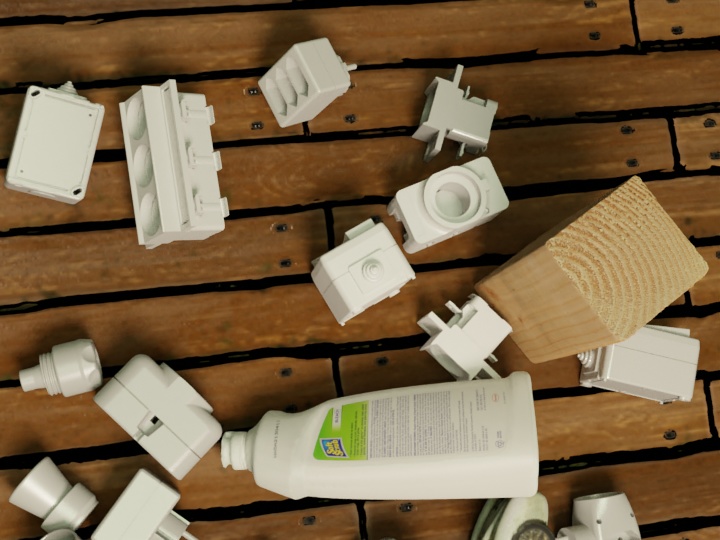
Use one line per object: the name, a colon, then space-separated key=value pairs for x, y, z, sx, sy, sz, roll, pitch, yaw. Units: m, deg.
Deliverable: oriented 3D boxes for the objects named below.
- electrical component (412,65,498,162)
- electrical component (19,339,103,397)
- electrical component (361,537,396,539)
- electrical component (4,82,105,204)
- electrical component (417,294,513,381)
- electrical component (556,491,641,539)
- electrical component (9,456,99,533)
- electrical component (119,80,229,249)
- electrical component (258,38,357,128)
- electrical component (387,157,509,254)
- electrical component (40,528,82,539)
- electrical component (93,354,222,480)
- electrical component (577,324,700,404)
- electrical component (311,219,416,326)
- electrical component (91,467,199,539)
electrical component: x=0.086 y=-0.134 z=0.954 sx=0.064 sy=0.042 sz=0.081 roll=17 pitch=79 yaw=-9
electrical component: x=-0.241 y=0.082 z=0.867 sx=0.062 sy=0.043 sz=0.043 roll=-14 pitch=83 yaw=-9
electrical component: x=0.030 y=0.251 z=0.871 sx=0.078 sy=0.057 sz=0.058 roll=34 pitch=77 yaw=-1
electrical component: x=-0.251 y=-0.107 z=0.886 sx=0.062 sy=0.061 sz=0.096 roll=14 pitch=84 yaw=-20
electrical component: x=0.092 y=0.059 z=0.921 sx=0.081 sy=0.042 sz=0.064 roll=44 pitch=76 yaw=0
electrical component: x=0.192 y=0.231 z=0.902 sx=0.079 sy=0.043 sz=0.077 roll=-6 pitch=81 yaw=-21
electrical component: x=-0.241 y=0.181 z=0.849 sx=0.055 sy=0.045 sz=0.045 roll=40 pitch=77 yaw=-1
electrical component: x=-0.154 y=-0.086 z=0.895 sx=0.063 sy=0.079 sz=0.121 roll=-3 pitch=79 yaw=-39
electrical component: x=-0.035 y=-0.166 z=0.933 sx=0.077 sy=0.066 sz=0.047 roll=-23 pitch=84 yaw=-41
electrical component: x=0.076 y=-0.057 z=0.931 sx=0.089 sy=0.055 sz=0.050 roll=-23 pitch=84 yaw=-12
electrical component: x=-0.232 y=0.240 z=0.831 sx=0.079 sy=0.077 sz=0.044 roll=-7 pitch=40 yaw=26
electrical component: x=-0.159 y=0.115 z=0.868 sx=0.095 sy=0.053 sz=0.059 roll=43 pitch=77 yaw=1
electrical component: x=0.235 y=0.075 z=0.929 sx=0.096 sy=0.061 sz=0.061 roll=13 pitch=79 yaw=-6
electrical component: x=0.000 y=0.000 z=0.889 sx=0.062 sy=0.096 sz=0.061 roll=-30 pitch=85 yaw=-12
electrical component: x=-0.162 y=0.206 z=0.855 sx=0.077 sy=0.047 sz=0.065 roll=36 pitch=77 yaw=-2
